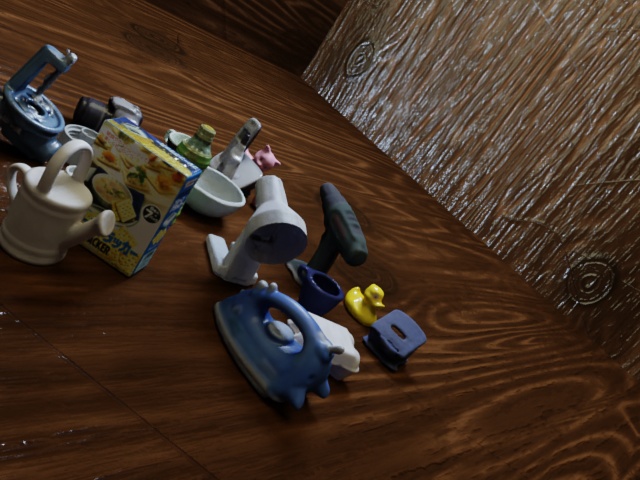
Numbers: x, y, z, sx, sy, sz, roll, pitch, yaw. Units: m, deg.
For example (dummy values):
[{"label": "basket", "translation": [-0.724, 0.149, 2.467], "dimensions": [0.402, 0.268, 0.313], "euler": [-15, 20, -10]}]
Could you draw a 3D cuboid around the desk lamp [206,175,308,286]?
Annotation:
[{"label": "desk lamp", "translation": [-0.126, -0.012, 1.135], "dimensions": [0.118, 0.213, 0.202], "euler": [22, 24, -34]}]

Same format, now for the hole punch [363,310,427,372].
[{"label": "hole punch", "translation": [0.168, 0.219, 1.270], "dimensions": [0.108, 0.091, 0.101], "euler": [45, 22, 23]}]

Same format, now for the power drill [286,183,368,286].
[{"label": "power drill", "translation": [0.012, 0.005, 1.328], "dimensions": [0.076, 0.208, 0.229], "euler": [15, 28, -43]}]

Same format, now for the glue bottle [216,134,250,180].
[{"label": "glue bottle", "translation": [-0.224, -0.194, 1.443], "dimensions": [0.037, 0.173, 0.078], "euler": [25, 22, -27]}]

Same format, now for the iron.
[{"label": "iron", "translation": [-0.072, 0.151, 0.963], "dimensions": [0.257, 0.141, 0.119], "euler": [45, 22, 24]}]

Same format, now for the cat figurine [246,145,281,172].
[{"label": "cat figurine", "translation": [-0.186, -0.237, 1.682], "dimensions": [0.127, 0.117, 0.067], "euler": [39, 20, 9]}]

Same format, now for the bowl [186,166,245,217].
[{"label": "bowl", "translation": [-0.262, -0.104, 1.325], "dimensions": [0.168, 0.074, 0.167], "euler": [31, 21, -13]}]

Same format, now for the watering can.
[{"label": "watering can", "translation": [-0.387, -0.061, 0.855], "dimensions": [0.173, 0.194, 0.101], "euler": [29, 21, -18]}]

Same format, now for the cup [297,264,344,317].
[{"label": "cup", "translation": [-0.020, 0.117, 1.192], "dimensions": [0.117, 0.095, 0.092], "euler": [43, 21, 19]}]

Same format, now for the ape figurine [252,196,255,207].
[{"label": "ape figurine", "translation": [-0.132, -0.115, 1.534], "dimensions": [0.076, 0.092, 0.078], "euler": [33, 20, -6]}]

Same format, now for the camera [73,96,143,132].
[{"label": "camera", "translation": [-0.494, -0.295, 1.339], "dimensions": [0.137, 0.100, 0.143], "euler": [22, 24, -33]}]

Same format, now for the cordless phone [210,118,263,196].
[{"label": "cordless phone", "translation": [-0.200, -0.224, 1.531], "dimensions": [0.147, 0.185, 0.094], "euler": [45, 22, 25]}]

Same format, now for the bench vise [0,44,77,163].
[{"label": "bench vise", "translation": [-0.544, -0.270, 1.030], "dimensions": [0.208, 0.219, 0.121], "euler": [23, 23, -31]}]

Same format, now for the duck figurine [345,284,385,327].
[{"label": "duck figurine", "translation": [0.113, 0.143, 1.361], "dimensions": [0.078, 0.086, 0.104], "euler": [15, 29, -44]}]

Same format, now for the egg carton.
[{"label": "egg carton", "translation": [0.004, 0.200, 1.082], "dimensions": [0.151, 0.069, 0.107], "euler": [26, 22, -25]}]
